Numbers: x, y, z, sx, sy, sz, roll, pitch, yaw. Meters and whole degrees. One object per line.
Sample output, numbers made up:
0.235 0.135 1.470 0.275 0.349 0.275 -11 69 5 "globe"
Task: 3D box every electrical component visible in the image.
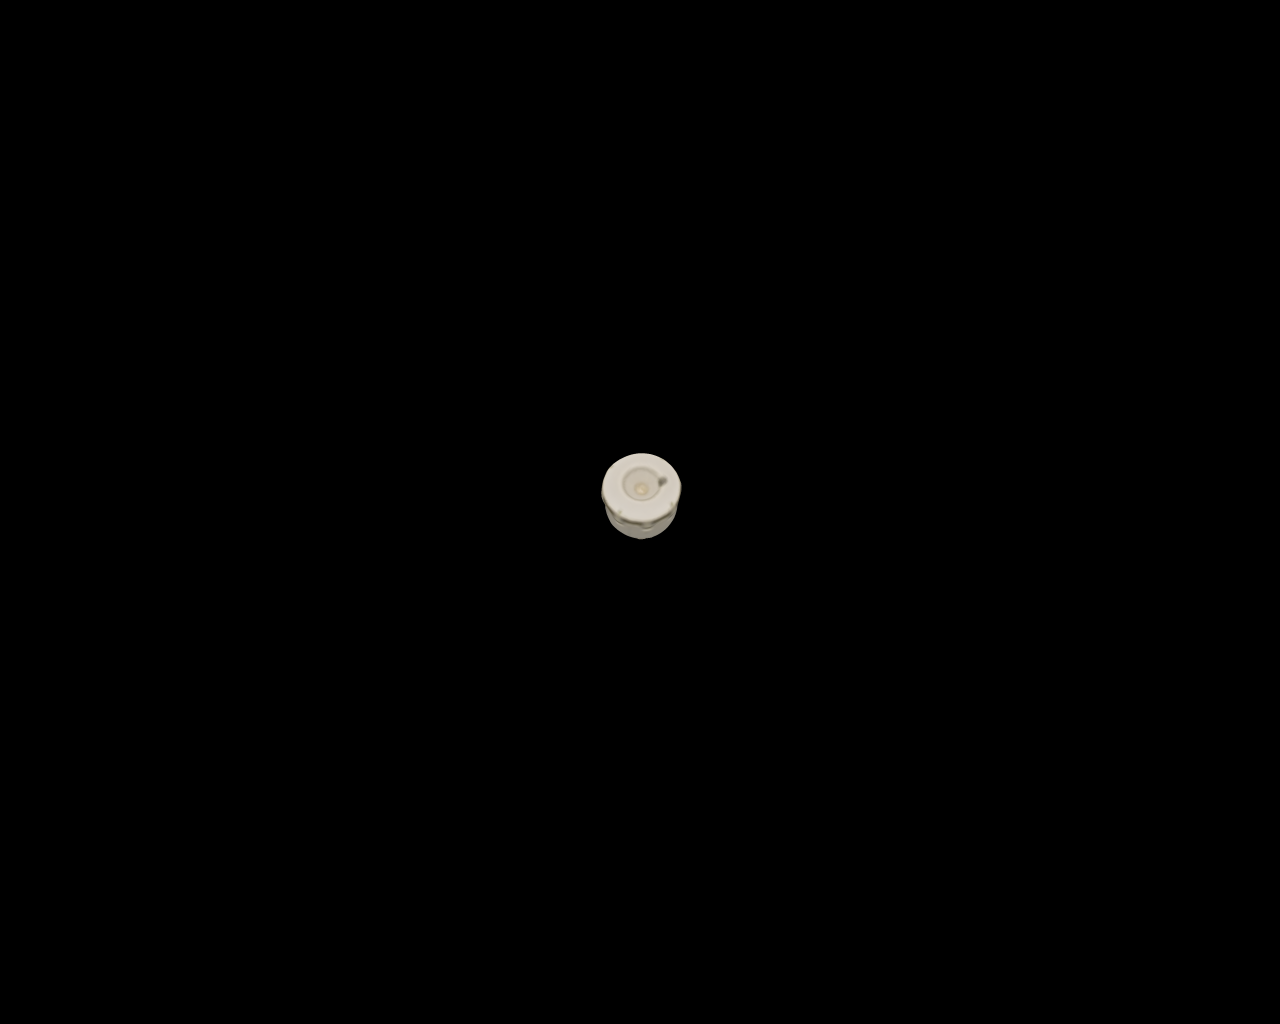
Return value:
0.001 -0.003 0.650 0.048 0.048 0.062 0 -28 0 "electrical component"
